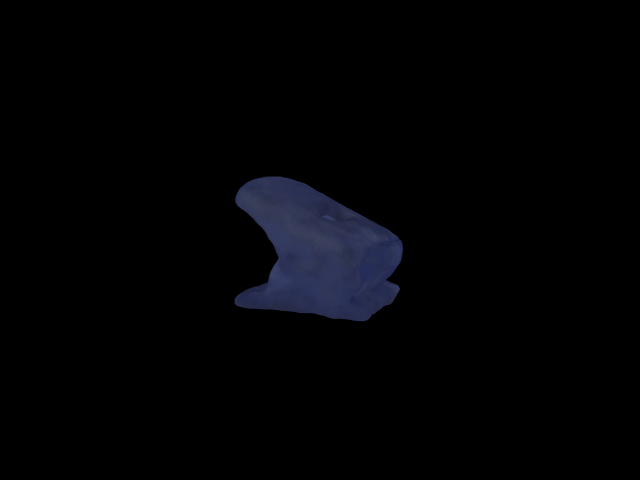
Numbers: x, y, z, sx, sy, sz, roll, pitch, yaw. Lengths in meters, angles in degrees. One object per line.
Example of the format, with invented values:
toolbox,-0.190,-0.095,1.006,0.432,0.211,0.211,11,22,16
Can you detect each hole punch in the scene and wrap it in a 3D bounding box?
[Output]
hole punch,0.004,0.001,0.400,0.100,0.091,0.109,3,7,22
